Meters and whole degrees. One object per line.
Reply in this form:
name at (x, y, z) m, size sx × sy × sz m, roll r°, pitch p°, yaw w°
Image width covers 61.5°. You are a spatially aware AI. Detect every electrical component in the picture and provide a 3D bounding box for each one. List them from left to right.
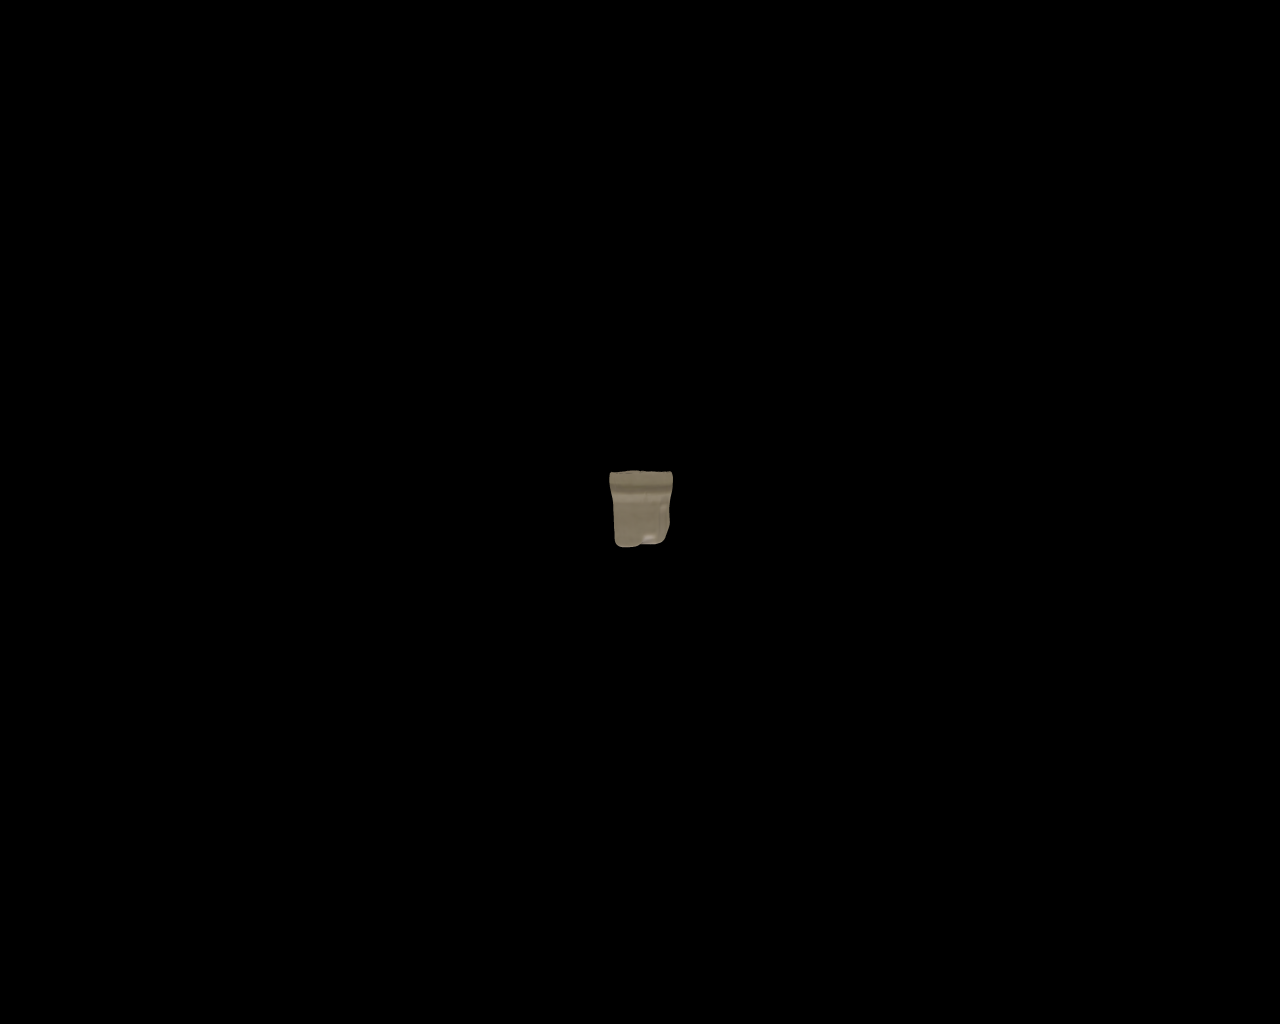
electrical component at (0.001, -0.003, 0.650) m, size 0.040 × 0.046 × 0.040 m, roll 0°, pitch 5°, yaw 0°
